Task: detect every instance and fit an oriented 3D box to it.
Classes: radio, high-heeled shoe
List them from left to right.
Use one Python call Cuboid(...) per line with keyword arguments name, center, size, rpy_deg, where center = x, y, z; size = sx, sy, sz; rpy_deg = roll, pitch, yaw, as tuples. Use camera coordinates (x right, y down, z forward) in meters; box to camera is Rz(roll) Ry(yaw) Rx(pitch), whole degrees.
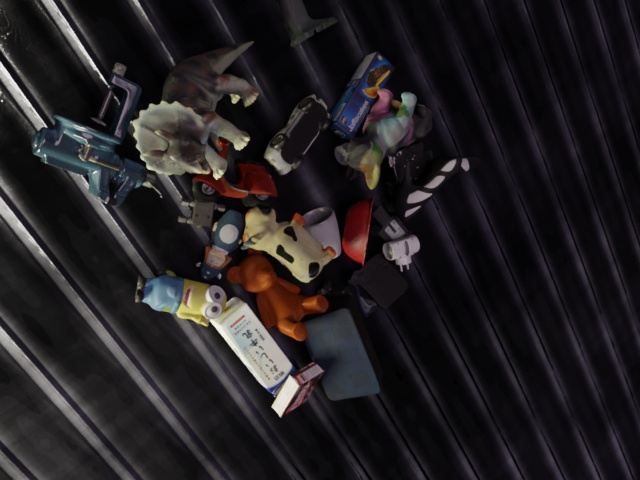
Cuboid(name="radio", center=(0.048, 0.249, 1.225), size=(0.131, 0.073, 0.229), rpy_deg=(-17, 106, 15))
Cuboid(name="high-heeled shoe", center=(0.283, -0.123, 1.270), size=(0.249, 0.086, 0.145), rpy_deg=(-7, 103, -23))

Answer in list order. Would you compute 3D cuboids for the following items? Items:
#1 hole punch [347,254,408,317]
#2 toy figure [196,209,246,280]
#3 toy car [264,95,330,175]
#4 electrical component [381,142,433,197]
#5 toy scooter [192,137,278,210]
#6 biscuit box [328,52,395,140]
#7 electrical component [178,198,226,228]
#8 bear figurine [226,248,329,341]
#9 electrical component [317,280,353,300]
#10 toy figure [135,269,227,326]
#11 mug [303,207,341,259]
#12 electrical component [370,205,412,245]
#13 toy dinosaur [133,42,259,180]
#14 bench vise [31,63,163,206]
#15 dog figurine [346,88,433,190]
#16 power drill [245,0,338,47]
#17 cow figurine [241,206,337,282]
Cuboid(name="hole punch", center=(0.127, 0.108, 1.276), size=(0.142, 0.092, 0.116), rpy_deg=(-35, 83, -32))
Cuboid(name="toy figure", center=(-0.204, 0.012, 1.107), size=(0.064, 0.057, 0.154), rpy_deg=(24, 83, 16))
Cuboid(name="toy car", center=(-0.045, -0.227, 1.150), size=(0.073, 0.056, 0.202), rpy_deg=(47, 61, -30))
Cuboid(name="electrical component", center=(0.214, -0.174, 1.303), size=(0.134, 0.058, 0.114), rpy_deg=(-22, 108, -23))
Cuboid(name="toy scooter", center=(-0.169, -0.136, 1.097), size=(0.184, 0.075, 0.135), rpy_deg=(6, 81, -31))
Cuboid(name="biscuit box", center=(0.089, -0.324, 1.217), size=(0.062, 0.059, 0.202), rpy_deg=(35, 80, -27))
Cuboid(name="electrical component", center=(-0.240, -0.056, 1.097), size=(0.094, 0.021, 0.063), rpy_deg=(7, 93, -29))
Cuboid(name="bear figurine", center=(-0.094, 0.105, 1.138), size=(0.120, 0.132, 0.195), rpy_deg=(-48, 121, -32))
Cuboid(name="electrical component", center=(0.037, 0.143, 1.244), size=(0.045, 0.078, 0.102), rpy_deg=(-44, 122, -43))
Cuboid(name="toy figure", center=(-0.273, 0.109, 1.069), size=(0.180, 0.089, 0.082), rpy_deg=(13, 105, -20))
Cuboid(name="mug", center=(-0.002, -0.004, 1.200), size=(0.110, 0.081, 0.107), rpy_deg=(-24, 116, 1))
Cuboid(name="electrical component", center=(0.158, -0.032, 1.294), size=(0.119, 0.048, 0.075), rpy_deg=(43, 76, -25))
Cuboid(name="toy dinosaur", center=(-0.224, -0.257, 0.988), size=(0.192, 0.131, 0.405), rpy_deg=(25, 52, -36))
Cuboid(name="bench vise", center=(-0.375, -0.189, 0.960), size=(0.223, 0.129, 0.240), rpy_deg=(20, 90, -31))
Cuboid(name="dog figurine", center=(0.145, -0.214, 1.195), size=(0.191, 0.109, 0.219), rpy_deg=(21, 96, -52))
Cuboid(name="power drill", center=(-0.046, -0.525, 1.112), size=(0.232, 0.086, 0.207), rpy_deg=(-38, 116, -17))
Cuboid(name="cow figurine", center=(-0.076, 0.007, 1.102), size=(0.195, 0.085, 0.127), rpy_deg=(44, 73, -7))
